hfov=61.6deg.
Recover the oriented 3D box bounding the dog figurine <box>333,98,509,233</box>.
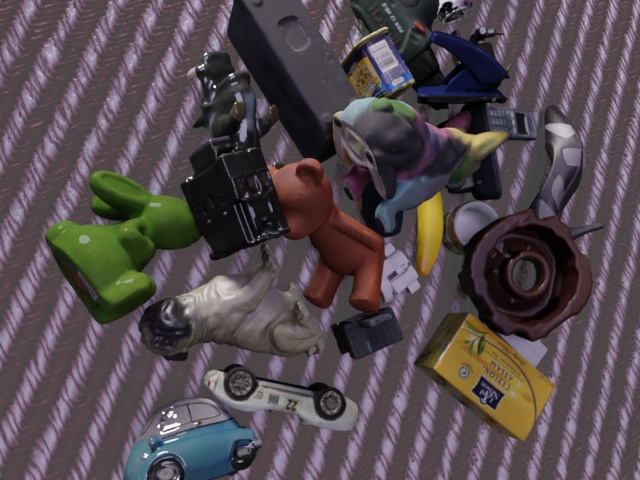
[{"bbox_3d":[0.133,-0.121,0.675,0.219,0.191,0.109,-31,46,-18],"label":"dog figurine"}]

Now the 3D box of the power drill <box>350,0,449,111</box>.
[{"bbox_3d":[0.170,-0.336,0.783,0.232,0.086,0.207,43,110,-6],"label":"power drill"}]

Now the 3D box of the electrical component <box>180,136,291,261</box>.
[{"bbox_3d":[-0.107,-0.051,0.637,0.058,0.115,0.134,-23,91,-42],"label":"electrical component"}]

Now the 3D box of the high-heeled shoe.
[{"bbox_3d":[0.341,-0.088,0.841,0.145,0.086,0.249,-14,66,13],"label":"high-heeled shoe"}]

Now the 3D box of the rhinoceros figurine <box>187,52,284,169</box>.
[{"bbox_3d":[-0.112,-0.149,0.701,0.073,0.112,0.190,-20,103,-42],"label":"rhinoceros figurine"}]

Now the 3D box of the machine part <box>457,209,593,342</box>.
[{"bbox_3d":[0.279,0.047,0.741,0.179,0.056,0.179,0,87,-10],"label":"machine part"}]

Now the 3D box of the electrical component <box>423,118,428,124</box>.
[{"bbox_3d":[0.139,-0.158,0.807,0.094,0.021,0.063,7,80,-13],"label":"electrical component"}]

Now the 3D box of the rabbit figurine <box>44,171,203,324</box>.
[{"bbox_3d":[-0.229,-0.002,0.659,0.170,0.121,0.159,-37,86,-35],"label":"rabbit figurine"}]

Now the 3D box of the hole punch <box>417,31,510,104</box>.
[{"bbox_3d":[0.191,-0.229,0.718,0.116,0.142,0.092,5,109,8],"label":"hole punch"}]

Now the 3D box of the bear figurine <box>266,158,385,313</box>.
[{"bbox_3d":[-0.001,-0.006,0.670,0.195,0.120,0.132,40,61,-43],"label":"bear figurine"}]

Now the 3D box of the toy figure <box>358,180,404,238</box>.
[{"bbox_3d":[0.083,-0.082,0.764,0.064,0.058,0.154,-1,78,-21],"label":"toy figure"}]

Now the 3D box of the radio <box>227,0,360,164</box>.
[{"bbox_3d":[-0.032,-0.220,0.714,0.073,0.131,0.229,-34,91,-15],"label":"radio"}]

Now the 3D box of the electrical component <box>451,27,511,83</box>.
[{"bbox_3d":[0.253,-0.285,0.842,0.078,0.045,0.102,-8,84,-17],"label":"electrical component"}]

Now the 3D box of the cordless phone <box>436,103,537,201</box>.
[{"bbox_3d":[0.276,-0.135,0.817,0.184,0.089,0.146,-8,87,-36],"label":"cordless phone"}]

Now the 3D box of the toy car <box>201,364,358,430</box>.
[{"bbox_3d":[-0.050,0.199,0.679,0.202,0.073,0.056,15,77,-12],"label":"toy car"}]

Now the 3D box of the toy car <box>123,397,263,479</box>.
[{"bbox_3d":[-0.156,0.239,0.635,0.162,0.109,0.103,-11,68,-24],"label":"toy car"}]

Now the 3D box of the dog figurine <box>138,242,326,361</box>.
[{"bbox_3d":[-0.107,0.115,0.676,0.190,0.121,0.172,-34,89,-2],"label":"dog figurine"}]

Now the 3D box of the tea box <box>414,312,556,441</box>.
[{"bbox_3d":[0.232,0.190,0.758,0.169,0.068,0.098,38,74,-8],"label":"tea box"}]

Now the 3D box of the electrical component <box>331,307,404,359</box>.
[{"bbox_3d":[0.067,0.119,0.698,0.075,0.119,0.047,-20,89,-19],"label":"electrical component"}]
